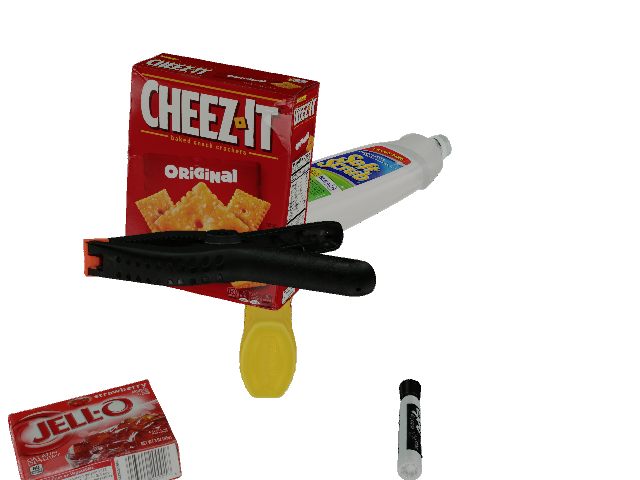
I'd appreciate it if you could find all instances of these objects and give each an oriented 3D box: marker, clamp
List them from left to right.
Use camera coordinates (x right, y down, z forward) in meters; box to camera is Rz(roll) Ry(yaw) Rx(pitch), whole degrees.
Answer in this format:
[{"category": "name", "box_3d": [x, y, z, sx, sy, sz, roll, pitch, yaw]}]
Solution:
[{"category": "clamp", "box_3d": [-0.065, 0.013, 0.779, 0.209, 0.036, 0.165, -2, 11, -14]}, {"category": "marker", "box_3d": [0.073, 0.150, 0.867, 0.020, 0.020, 0.121, 0, 26, 5]}]

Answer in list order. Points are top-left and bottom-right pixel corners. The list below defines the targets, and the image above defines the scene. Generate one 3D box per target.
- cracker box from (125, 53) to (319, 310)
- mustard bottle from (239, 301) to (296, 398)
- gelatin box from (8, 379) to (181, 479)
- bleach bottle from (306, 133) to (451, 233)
[{"category": "cracker box", "box_3d": [-0.097, -0.054, 1.004, 0.164, 0.214, 0.072, 13, 24, 15]}, {"category": "mustard bottle", "box_3d": [-0.057, 0.078, 1.148, 0.058, 0.096, 0.191, 0, 28, -3]}, {"category": "gelatin box", "box_3d": [-0.135, 0.120, 0.631, 0.089, 0.030, 0.073, -12, 26, -18]}, {"category": "bleach bottle", "box_3d": [0.045, -0.071, 1.247, 0.250, 0.068, 0.103, -26, 44, -27]}]
